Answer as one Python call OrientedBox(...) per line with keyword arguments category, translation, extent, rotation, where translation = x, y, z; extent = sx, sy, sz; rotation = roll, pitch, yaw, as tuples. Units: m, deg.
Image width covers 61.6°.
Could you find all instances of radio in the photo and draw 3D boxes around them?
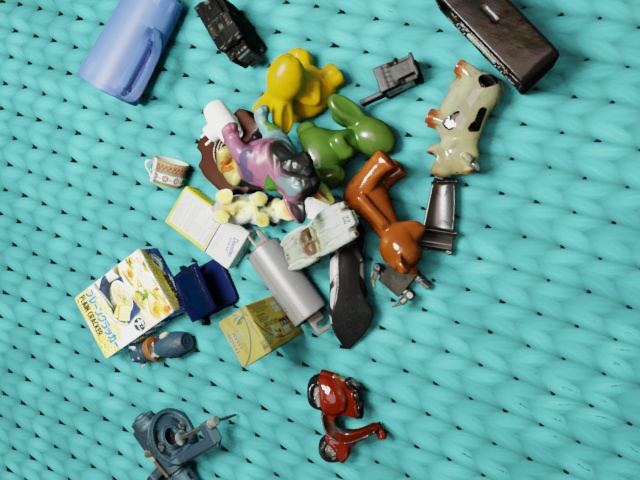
OrientedBox(category="radio", translation=(0.284, -0.347, 0.883), extent=(0.073, 0.131, 0.229), rotation=(-41, 80, 18))

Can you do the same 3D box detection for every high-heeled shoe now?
OrientedBox(category="high-heeled shoe", translation=(0.047, 0.077, 1.032), extent=(0.086, 0.145, 0.248), rotation=(-1, 122, -16))

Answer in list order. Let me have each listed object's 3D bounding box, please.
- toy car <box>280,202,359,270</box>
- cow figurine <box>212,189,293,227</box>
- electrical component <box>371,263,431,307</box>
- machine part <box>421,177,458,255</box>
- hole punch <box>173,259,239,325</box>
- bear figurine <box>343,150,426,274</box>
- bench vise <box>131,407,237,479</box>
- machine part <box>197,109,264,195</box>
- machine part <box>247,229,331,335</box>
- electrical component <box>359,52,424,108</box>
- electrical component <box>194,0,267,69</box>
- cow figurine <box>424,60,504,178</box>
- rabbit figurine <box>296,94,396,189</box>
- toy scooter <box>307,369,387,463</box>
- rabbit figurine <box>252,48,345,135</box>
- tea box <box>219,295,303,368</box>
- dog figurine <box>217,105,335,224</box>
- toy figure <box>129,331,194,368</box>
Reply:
OrientedBox(category="toy car", translation=(-0.002, -0.003, 0.961), extent=(0.202, 0.056, 0.073), rotation=(-32, 74, 49))
OrientedBox(category="cow figurine", translation=(-0.128, -0.057, 1.062), extent=(0.167, 0.098, 0.068), rotation=(3, 87, -13))
OrientedBox(category="electrical component", translation=(0.144, 0.075, 0.997), extent=(0.102, 0.045, 0.078), rotation=(47, 107, 12))
OrientedBox(category="machine part", translation=(0.214, -0.046, 0.972), extent=(0.084, 0.039, 0.138), rotation=(13, 98, 23))
OrientedBox(category="hole punch", translation=(-0.250, 0.107, 1.115), extent=(0.116, 0.092, 0.142), rotation=(-27, 87, 22))
OrientedBox(category="bear figurine", translation=(0.132, -0.041, 0.946), extent=(0.132, 0.120, 0.196), rotation=(-44, 69, 16))
OrientedBox(category="bench vise", translation=(-0.285, 0.440, 1.124), extent=(0.241, 0.129, 0.223), rotation=(-34, 80, 25))
OrientedBox(category="machine part", translation=(-0.165, -0.175, 1.088), extent=(0.180, 0.056, 0.179), rotation=(1, 93, 21))
OrientedBox(category="machine part", translation=(-0.065, 0.082, 1.053), extent=(0.079, 0.079, 0.243), rotation=(-39, 81, 17))
OrientedBox(category="electrical component", translation=(0.124, -0.286, 0.974), extent=(0.119, 0.075, 0.047), rotation=(-20, 87, 22))
OrientedBox(category="electrical component", translation=(-0.167, -0.400, 1.047), extent=(0.058, 0.115, 0.134), rotation=(-35, 81, 21))
OrientedBox(category="cow figurine", translation=(0.249, -0.196, 0.931), extent=(0.127, 0.085, 0.194), rotation=(31, 98, 17))
OrientedBox(category="rabbit figurine", translation=(0.051, -0.182, 1.000), extent=(0.170, 0.121, 0.159), rotation=(-18, 80, 1))
OrientedBox(category="toy scooter", translation=(0.054, 0.334, 1.026), extent=(0.135, 0.075, 0.183), rotation=(-10, 92, 20))
OrientedBox(category="rabbit figurine", translation=(-0.055, -0.283, 0.984), extent=(0.122, 0.173, 0.162), rotation=(42, 101, 8))
OrientedBox(category="tea box", translation=(-0.108, 0.167, 1.023), extent=(0.068, 0.169, 0.098), rotation=(-34, 80, 17))
OrientedBox(category="dog figurine", translation=(-0.077, -0.112, 0.933), extent=(0.219, 0.108, 0.191), rotation=(50, 149, 16))
OrientedBox(category="toy figure", translation=(-0.347, 0.237, 1.170), extent=(0.155, 0.057, 0.064), rotation=(-17, 80, 24))
